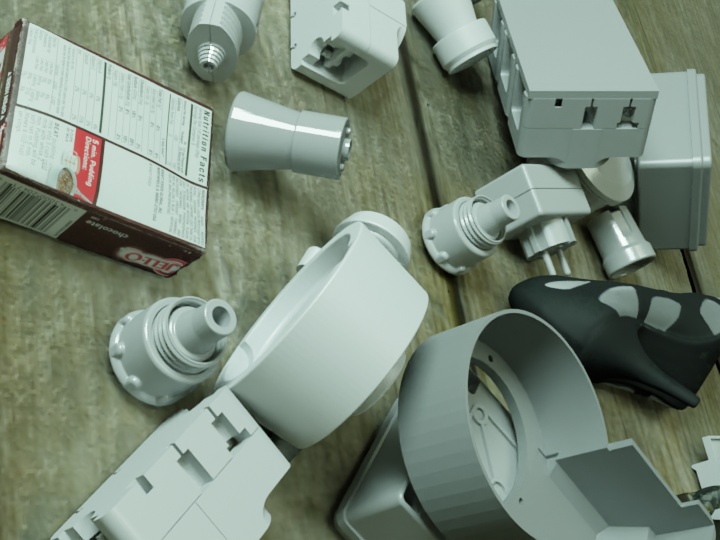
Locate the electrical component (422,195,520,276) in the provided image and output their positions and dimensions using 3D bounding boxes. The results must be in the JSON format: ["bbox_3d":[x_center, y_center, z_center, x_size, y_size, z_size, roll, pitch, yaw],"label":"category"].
[{"bbox_3d":[0.074,-0.028,0.691,0.048,0.062,0.048,24,52,-35],"label":"electrical component"}]

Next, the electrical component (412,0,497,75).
[{"bbox_3d":[0.070,-0.177,0.788,0.045,0.045,0.055,-27,88,-50],"label":"electrical component"}]

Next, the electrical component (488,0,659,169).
[{"bbox_3d":[0.150,-0.143,0.786,0.089,0.061,0.150,-1,40,-4],"label":"electrical component"}]

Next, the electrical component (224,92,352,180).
[{"bbox_3d":[-0.037,-0.071,0.592,0.065,0.044,0.044,10,49,6],"label":"electrical component"}]

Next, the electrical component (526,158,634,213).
[{"bbox_3d":[0.170,-0.081,0.830,0.080,0.051,0.080,24,52,-35],"label":"electrical component"}]

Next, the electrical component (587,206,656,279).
[{"bbox_3d":[0.203,-0.022,0.839,0.040,0.040,0.046,-5,66,-47],"label":"electrical component"}]

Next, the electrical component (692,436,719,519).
[{"bbox_3d":[0.321,0.164,0.833,0.121,0.063,0.078,8,62,-43],"label":"electrical component"}]

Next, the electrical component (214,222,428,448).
[{"bbox_3d":[-0.013,0.037,0.522,0.060,0.108,0.108,41,43,-10],"label":"electrical component"}]

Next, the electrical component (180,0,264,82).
[{"bbox_3d":[-0.080,-0.144,0.615,0.043,0.043,0.081,32,48,-30],"label":"electrical component"}]

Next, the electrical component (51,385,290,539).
[{"bbox_3d":[-0.077,0.103,0.467,0.055,0.050,0.089,52,41,-9],"label":"electrical component"}]

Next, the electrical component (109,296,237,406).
[{"bbox_3d":[-0.082,0.032,0.494,0.048,0.062,0.048,24,52,-35],"label":"electrical component"}]

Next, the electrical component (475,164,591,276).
[{"bbox_3d":[0.129,-0.031,0.761,0.066,0.047,0.076,-5,71,-47],"label":"electrical component"}]

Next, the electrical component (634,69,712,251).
[{"bbox_3d":[0.254,-0.089,0.881,0.108,0.056,0.108,72,22,-49],"label":"electrical component"}]

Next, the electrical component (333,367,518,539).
[{"bbox_3d":[0.055,0.127,0.584,0.108,0.056,0.108,48,41,-14],"label":"electrical component"}]

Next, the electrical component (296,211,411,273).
[{"bbox_3d":[0.000,0.000,0.612,0.066,0.048,0.055,44,50,-19],"label":"electrical component"}]

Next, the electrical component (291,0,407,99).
[{"bbox_3d":[-0.008,-0.164,0.695,0.056,0.050,0.089,22,53,-37],"label":"electrical component"}]

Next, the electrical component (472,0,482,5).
[{"bbox_3d":[0.069,-0.220,0.821,0.061,0.035,0.035,-12,76,-46],"label":"electrical component"}]
